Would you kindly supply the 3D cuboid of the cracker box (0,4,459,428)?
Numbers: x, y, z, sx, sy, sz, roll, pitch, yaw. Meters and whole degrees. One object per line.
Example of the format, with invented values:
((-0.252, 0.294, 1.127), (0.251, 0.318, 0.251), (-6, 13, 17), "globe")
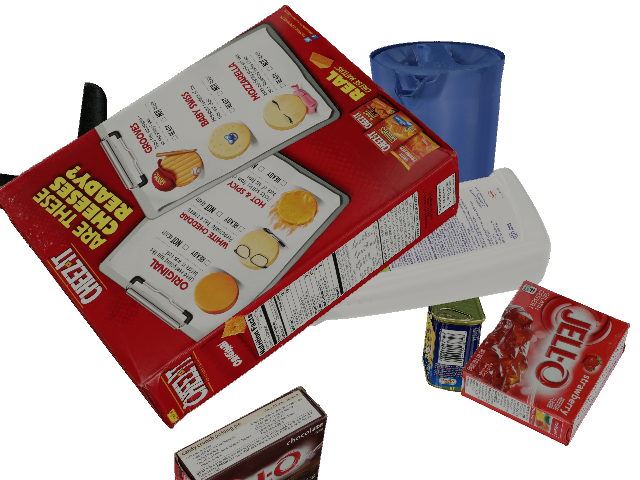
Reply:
((-0.051, -0.021, 0.621), (0.213, 0.164, 0.072), (-36, -31, -13), "cracker box")

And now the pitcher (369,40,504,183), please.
((0.123, -0.082, 1.106), (0.149, 0.243, 0.145), (-9, 24, -17), "pitcher")

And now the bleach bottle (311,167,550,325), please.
((0.047, 0.010, 0.842), (0.250, 0.102, 0.068), (-10, -42, -13), "bleach bottle")

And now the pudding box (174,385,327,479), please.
((-0.052, 0.167, 0.783), (0.113, 0.090, 0.039), (-27, 55, -28), "pudding box")

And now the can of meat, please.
((0.144, 0.108, 1.167), (0.057, 0.084, 0.102), (5, 16, 0), "can of meat")

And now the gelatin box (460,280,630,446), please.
((0.140, 0.073, 0.663), (0.073, 0.030, 0.089), (24, 53, 25), "gelatin box")

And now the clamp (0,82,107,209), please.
((-0.184, -0.044, 0.830), (0.210, 0.036, 0.164), (32, 58, 28), "clamp")
